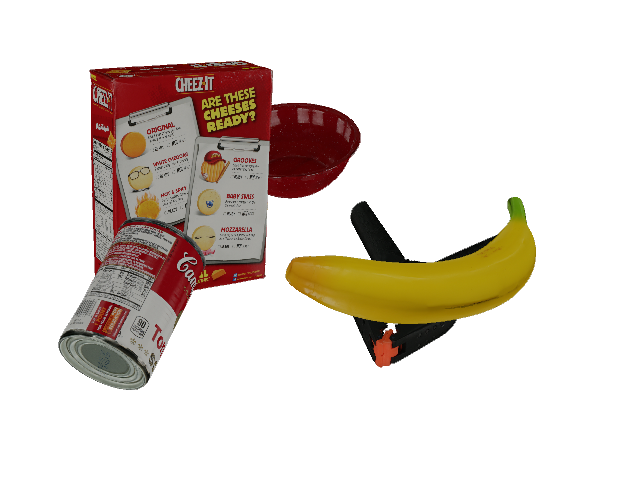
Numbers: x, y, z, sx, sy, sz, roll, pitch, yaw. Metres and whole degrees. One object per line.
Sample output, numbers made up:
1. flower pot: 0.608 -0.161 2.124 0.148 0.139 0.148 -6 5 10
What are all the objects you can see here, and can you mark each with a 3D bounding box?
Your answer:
1. cracker box: -0.134 -0.060 1.025 0.163 0.214 0.072 -9 21 -32
2. banana: 0.072 0.021 0.673 0.197 0.037 0.070 -14 48 -34
3. soup can: -0.130 0.043 0.742 0.068 0.102 0.068 15 -35 11
4. clamp: 0.074 0.033 0.947 0.165 0.036 0.209 14 38 21
5. bowl: -0.034 -0.096 1.234 0.162 0.055 0.162 -2 37 1
